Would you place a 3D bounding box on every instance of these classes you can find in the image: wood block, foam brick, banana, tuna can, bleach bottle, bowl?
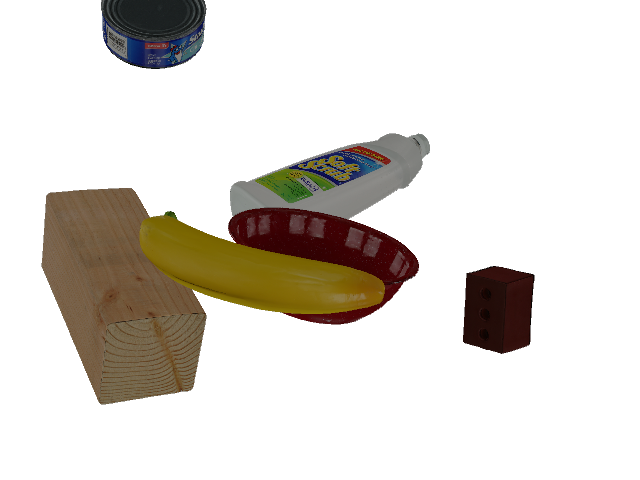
[{"bbox_3d":[-0.187,0.044,0.986,0.090,0.091,0.206,-5,36,-28],"label":"wood block"},{"bbox_3d":[0.184,0.071,1.104,0.053,0.078,0.051,13,19,43],"label":"foam brick"},{"bbox_3d":[-0.055,0.013,0.694,0.198,0.037,0.069,20,37,34],"label":"banana"},{"bbox_3d":[-0.139,-0.181,0.887,0.086,0.086,0.034,0,-41,-9],"label":"tuna can"},{"bbox_3d":[0.023,-0.071,1.258,0.250,0.068,0.103,-28,44,-29],"label":"bleach bottle"},{"bbox_3d":[-0.002,0.026,0.887,0.162,0.055,0.162,11,18,-4],"label":"bowl"}]
